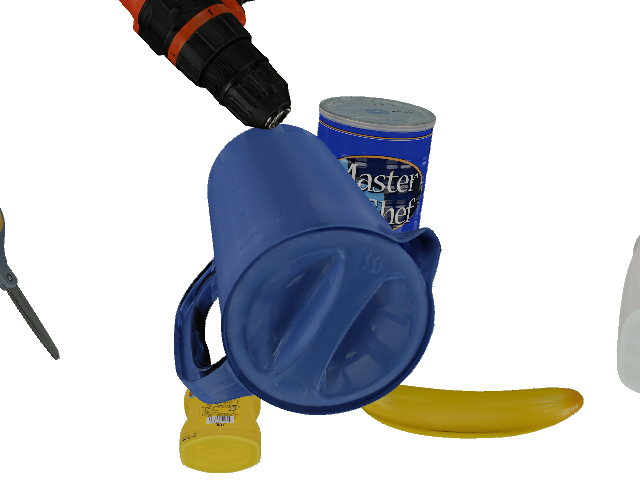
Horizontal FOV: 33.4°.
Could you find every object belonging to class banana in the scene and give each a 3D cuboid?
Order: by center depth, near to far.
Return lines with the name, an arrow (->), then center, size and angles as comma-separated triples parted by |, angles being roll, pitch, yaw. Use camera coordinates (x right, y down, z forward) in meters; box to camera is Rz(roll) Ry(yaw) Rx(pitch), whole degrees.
banana -> 0.116, 0.133, 0.867 | 0.198, 0.037, 0.069 | 4, 27, 6

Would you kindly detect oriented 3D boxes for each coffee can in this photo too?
coffee can -> 0.043, -0.049, 0.952 | 0.103, 0.140, 0.103 | 6, 19, -2

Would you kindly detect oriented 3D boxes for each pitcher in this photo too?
pitcher -> -0.025, 0.010, 0.752 | 0.149, 0.145, 0.243 | 6, 23, -14

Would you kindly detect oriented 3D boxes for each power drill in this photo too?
power drill -> -0.042, -0.178, 0.739 | 0.187, 0.184, 0.057 | -37, -10, -34

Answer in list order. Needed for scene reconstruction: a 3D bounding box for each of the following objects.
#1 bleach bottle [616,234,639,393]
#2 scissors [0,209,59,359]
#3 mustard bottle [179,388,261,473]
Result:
bleach bottle -> 0.269, 0.036, 0.758 | 0.103, 0.068, 0.250 | 10, 21, 17
scissors -> -0.319, 0.023, 1.093 | 0.016, 0.201, 0.096 | -26, 27, 24
mustard bottle -> -0.123, 0.210, 1.329 | 0.096, 0.058, 0.191 | -2, 26, -3
